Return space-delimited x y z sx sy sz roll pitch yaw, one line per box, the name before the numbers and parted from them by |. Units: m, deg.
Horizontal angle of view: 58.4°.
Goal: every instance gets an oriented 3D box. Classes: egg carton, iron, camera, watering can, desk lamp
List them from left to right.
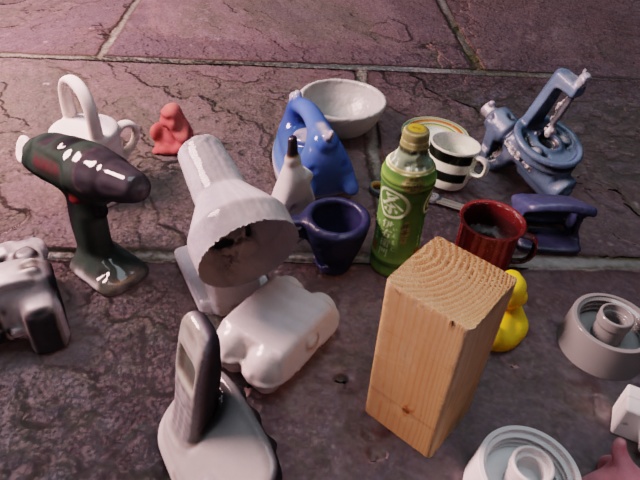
camera | -0.380 0.068 0.672 0.137 0.101 0.142 -18 45 -24
watering can | -0.355 -0.147 0.854 0.100 0.194 0.173 20 43 18
desk lamp | -0.117 -0.006 0.695 0.118 0.214 0.202 -17 45 -23
egg carton | -0.050 0.108 0.678 0.107 0.069 0.151 26 45 23
iron | -0.023 -0.174 0.956 0.119 0.141 0.257 -11 43 -17

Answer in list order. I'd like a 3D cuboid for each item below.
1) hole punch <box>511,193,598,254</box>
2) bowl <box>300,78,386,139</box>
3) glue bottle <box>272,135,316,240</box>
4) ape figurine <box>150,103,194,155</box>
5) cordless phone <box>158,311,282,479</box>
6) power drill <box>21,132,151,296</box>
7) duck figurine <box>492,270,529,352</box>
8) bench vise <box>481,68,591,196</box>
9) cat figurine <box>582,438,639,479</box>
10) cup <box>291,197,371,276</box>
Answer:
hole punch | 0.348 -0.042 0.874 0.108 0.091 0.101 3 40 -1
bowl | 0.040 -0.240 1.090 0.167 0.075 0.167 3 40 -2
glue bottle | -0.039 -0.071 0.810 0.078 0.173 0.037 -28 49 -32
ape figurine | -0.256 -0.196 0.999 0.076 0.092 0.077 -29 50 -33
cordless phone | -0.095 0.165 0.518 0.094 0.185 0.147 -23 47 -28
power drill | -0.279 -0.035 0.719 0.228 0.208 0.076 29 46 26
duck figurine | 0.231 0.082 0.722 0.077 0.086 0.105 20 43 18
bench vise | 0.350 -0.193 0.951 0.206 0.220 0.122 29 46 27
cat figurine | 0.320 0.234 0.526 0.067 0.118 0.127 -29 50 -33
cup | 0.007 0.003 0.787 0.118 0.095 0.091 -3 41 -8
